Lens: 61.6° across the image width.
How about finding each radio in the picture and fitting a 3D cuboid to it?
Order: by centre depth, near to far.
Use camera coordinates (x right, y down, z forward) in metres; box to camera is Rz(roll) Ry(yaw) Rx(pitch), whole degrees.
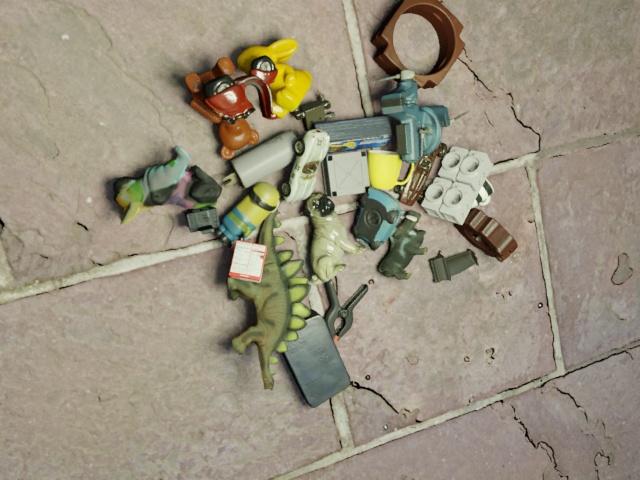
[{"bbox_3d":[-0.020,0.301,1.389,0.131,0.073,0.229,-26,104,-12],"label":"radio"}]

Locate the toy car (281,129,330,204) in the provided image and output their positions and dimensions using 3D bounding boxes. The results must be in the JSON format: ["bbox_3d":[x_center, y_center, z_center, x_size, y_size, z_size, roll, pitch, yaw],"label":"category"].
[{"bbox_3d":[-0.035,-0.171,1.286,0.073,0.056,0.201,-15,136,-43],"label":"toy car"}]

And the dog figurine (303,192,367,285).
[{"bbox_3d":[-0.002,-0.005,1.351,0.172,0.121,0.190,-43,95,-17],"label":"dog figurine"}]

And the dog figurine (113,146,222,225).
[{"bbox_3d":[-0.357,-0.101,1.230,0.219,0.108,0.191,-45,109,-2],"label":"dog figurine"}]

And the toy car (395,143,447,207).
[{"bbox_3d":[0.268,-0.187,1.423,0.089,0.053,0.202,23,89,-20],"label":"toy car"}]

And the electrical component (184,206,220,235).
[{"bbox_3d":[-0.274,-0.047,1.250,0.075,0.119,0.047,-13,104,-12],"label":"electrical component"}]

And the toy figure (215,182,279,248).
[{"bbox_3d":[-0.172,-0.061,1.290,0.180,0.089,0.082,-42,96,-4],"label":"toy figure"}]

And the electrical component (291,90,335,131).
[{"bbox_3d":[-0.017,-0.318,1.325,0.102,0.045,0.078,-28,145,-8],"label":"electrical component"}]

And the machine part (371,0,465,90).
[{"bbox_3d":[0.248,-0.497,1.362,0.201,0.087,0.201,35,87,-18],"label":"machine part"}]

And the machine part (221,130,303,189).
[{"bbox_3d":[-0.128,-0.195,1.295,0.243,0.079,0.079,-30,104,-9],"label":"machine part"}]

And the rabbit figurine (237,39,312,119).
[{"bbox_3d":[-0.106,-0.394,1.256,0.173,0.122,0.162,32,83,-16],"label":"rabbit figurine"}]

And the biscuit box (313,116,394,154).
[{"bbox_3d":[0.082,-0.263,1.348,0.203,0.059,0.063,-9,75,-14],"label":"biscuit box"}]

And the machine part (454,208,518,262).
[{"bbox_3d":[0.435,-0.017,1.431,0.179,0.179,0.056,42,87,-16],"label":"machine part"}]

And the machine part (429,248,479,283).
[{"bbox_3d":[0.372,0.065,1.490,0.139,0.039,0.084,-17,96,-12],"label":"machine part"}]

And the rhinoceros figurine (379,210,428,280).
[{"bbox_3d":[0.222,0.015,1.428,0.112,0.073,0.190,26,91,-6],"label":"rhinoceros figurine"}]

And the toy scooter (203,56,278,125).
[{"bbox_3d":[-0.158,-0.307,1.170,0.184,0.075,0.135,-32,118,-20],"label":"toy scooter"}]

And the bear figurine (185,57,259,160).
[{"bbox_3d":[-0.219,-0.294,1.233,0.120,0.132,0.195,-30,97,-14],"label":"bear figurine"}]

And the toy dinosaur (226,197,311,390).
[{"bbox_3d":[-0.123,0.123,1.304,0.199,0.105,0.471,-5,83,-5],"label":"toy dinosaur"}]

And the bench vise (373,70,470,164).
[{"bbox_3d":[0.251,-0.308,1.334,0.240,0.129,0.223,-14,92,-40],"label":"bench vise"}]

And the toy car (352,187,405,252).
[{"bbox_3d":[0.158,-0.055,1.371,0.103,0.109,0.161,-19,135,-46],"label":"toy car"}]
